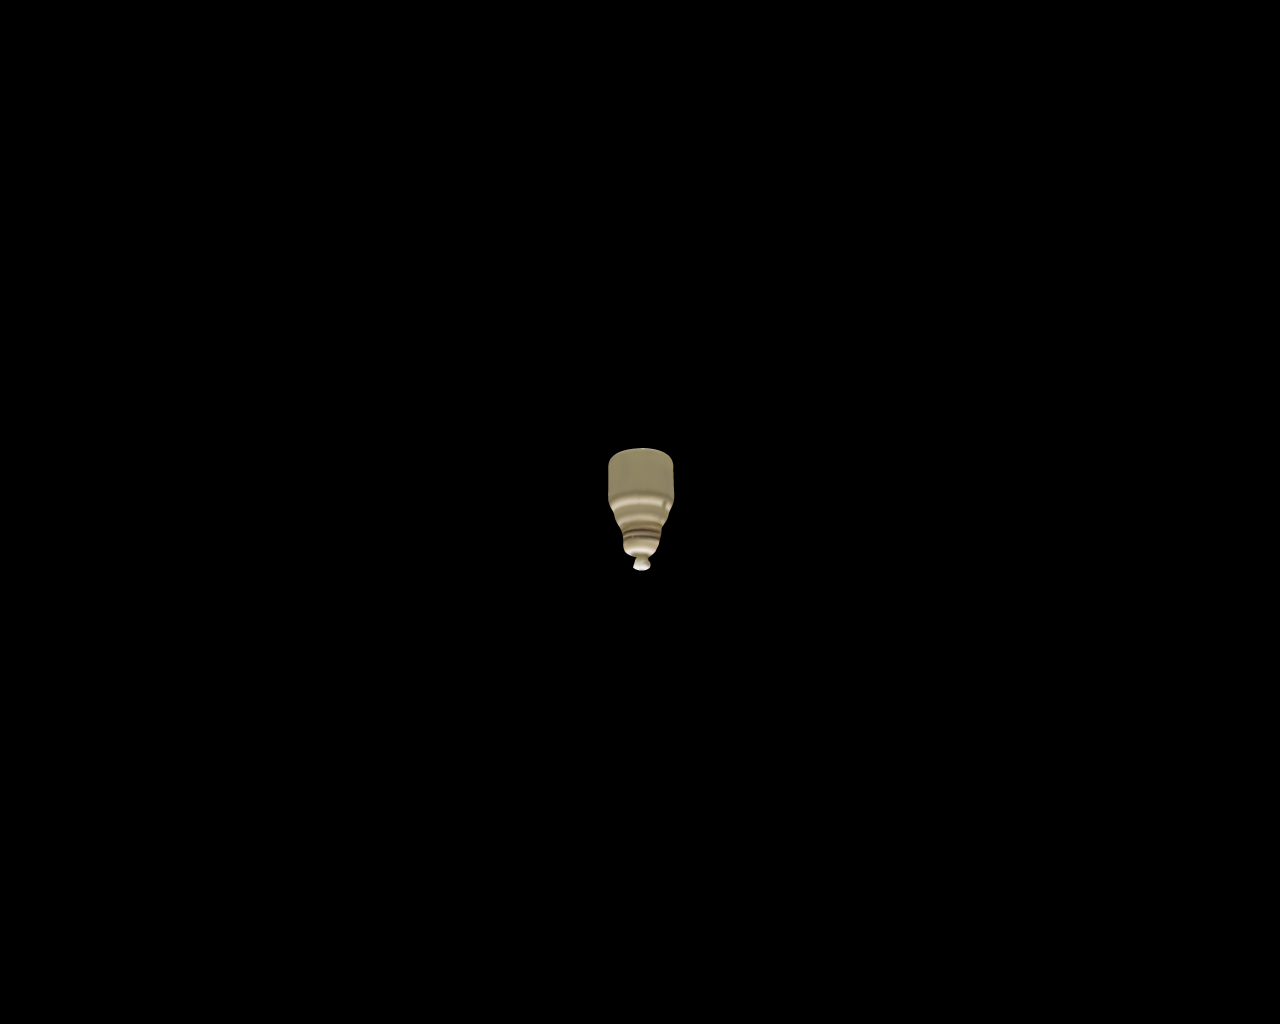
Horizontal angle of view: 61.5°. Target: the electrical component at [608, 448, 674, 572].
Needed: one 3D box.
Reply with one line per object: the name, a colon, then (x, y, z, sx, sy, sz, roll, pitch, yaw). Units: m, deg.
electrical component: (0.001, -0.003, 0.650, 0.040, 0.078, 0.040, 0, -19, 0)
